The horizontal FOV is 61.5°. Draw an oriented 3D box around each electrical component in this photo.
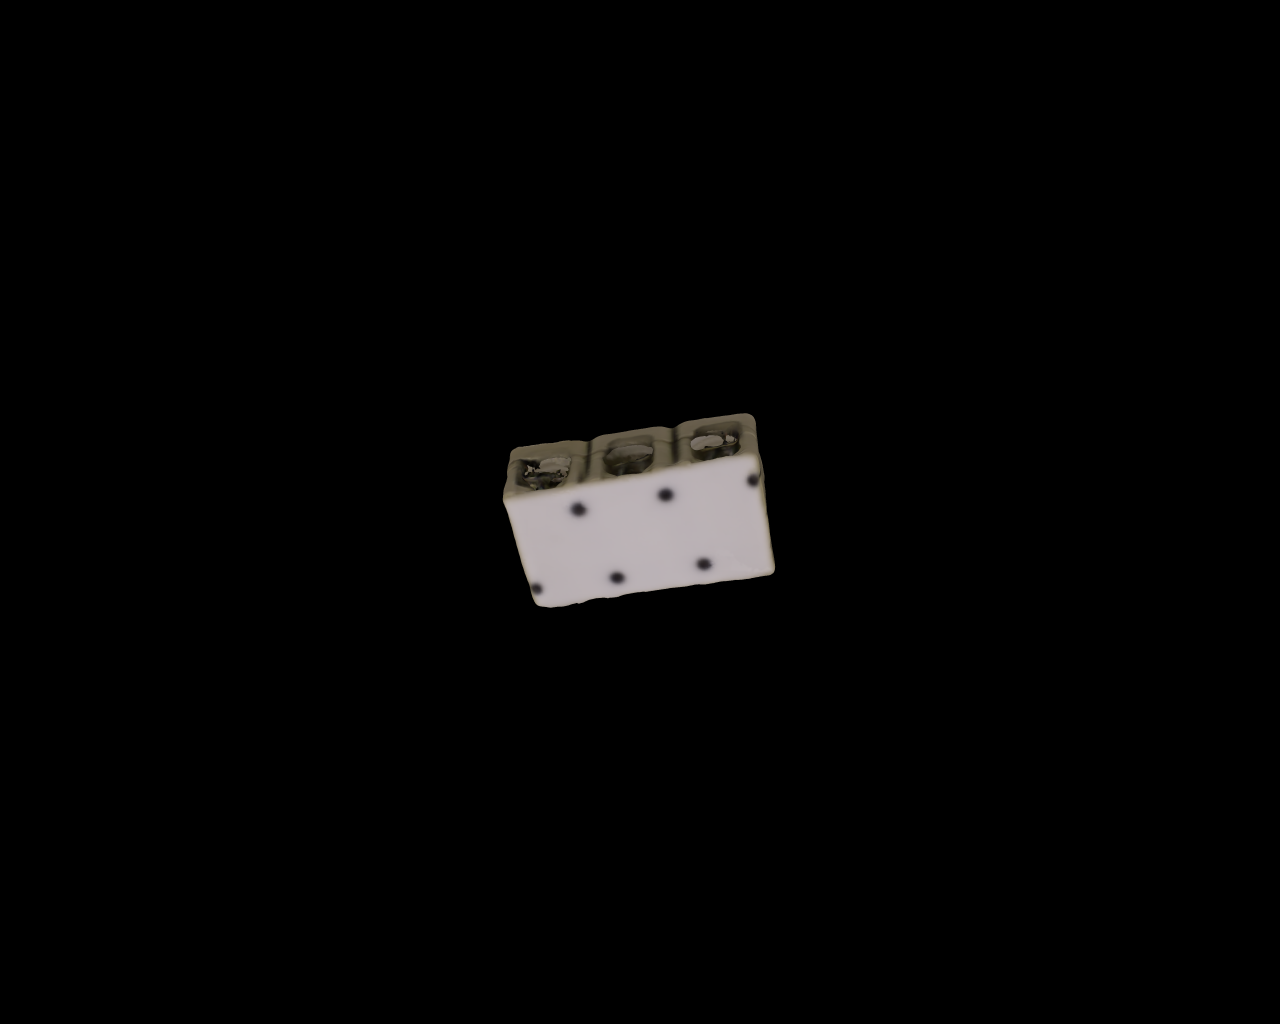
[{"bbox_3d":[0.001,-0.003,0.650,0.150,0.089,0.062,-8,34,5],"label":"electrical component"}]
